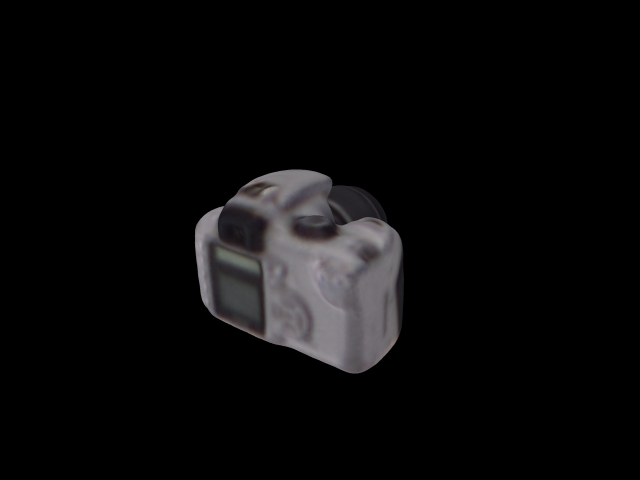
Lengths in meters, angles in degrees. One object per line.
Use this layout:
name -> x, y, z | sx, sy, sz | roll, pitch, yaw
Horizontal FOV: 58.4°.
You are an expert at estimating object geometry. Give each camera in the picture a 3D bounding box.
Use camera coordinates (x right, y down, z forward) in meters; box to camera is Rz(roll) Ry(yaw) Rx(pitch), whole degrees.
camera -> 0.004, 0.001, 0.400 | 0.142, 0.101, 0.137 | 17, 29, 33
